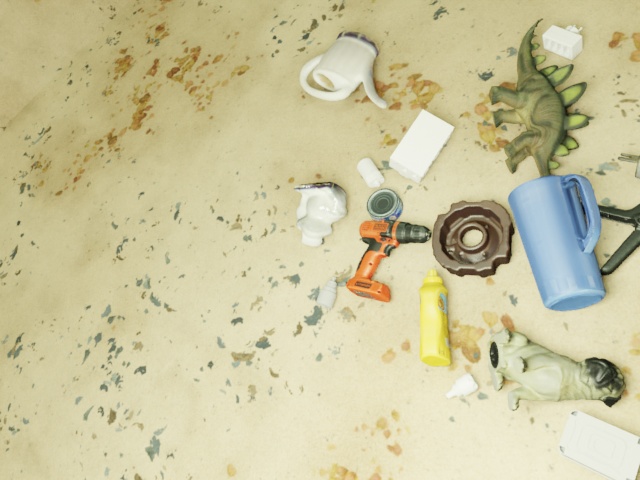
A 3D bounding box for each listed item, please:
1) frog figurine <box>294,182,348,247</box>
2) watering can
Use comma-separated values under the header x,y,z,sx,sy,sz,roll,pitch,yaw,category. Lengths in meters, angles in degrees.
x,y,z,sx,sy,sz,roll,pitch,yaw,category
0.004,-0.065,1.297,0.137,0.124,0.158,-3,98,17,frog figurine
0.095,-0.479,1.462,0.351,0.102,0.226,26,77,36,watering can
